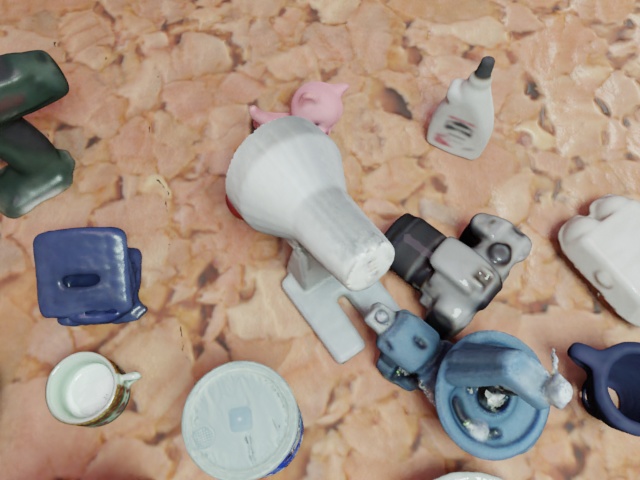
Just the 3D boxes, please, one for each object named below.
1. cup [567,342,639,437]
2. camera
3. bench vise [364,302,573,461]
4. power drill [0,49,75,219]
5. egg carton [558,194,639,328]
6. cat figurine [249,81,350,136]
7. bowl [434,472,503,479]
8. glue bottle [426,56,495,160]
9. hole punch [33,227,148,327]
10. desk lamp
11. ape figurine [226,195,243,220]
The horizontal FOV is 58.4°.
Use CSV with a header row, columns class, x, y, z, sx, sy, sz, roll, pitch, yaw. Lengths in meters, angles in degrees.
class,x,y,z,sx,sy,sz,roll,pitch,yaw
cup,0.301,0.152,0.598,0.117,0.095,0.092,33,72,12
camera,0.145,0.017,0.648,0.136,0.101,0.143,40,74,14
bench vise,0.131,0.131,0.539,0.207,0.220,0.121,17,69,7
power drill,-0.376,-0.109,0.642,0.230,0.208,0.075,-36,72,-13
egg carton,0.354,0.023,0.662,0.107,0.069,0.150,-34,72,-12
cat figurine,-0.026,-0.154,0.707,0.128,0.118,0.067,-4,68,-1
bowl,0.141,0.310,0.547,0.167,0.075,0.167,0,68,0
glue bottle,0.176,-0.159,0.679,0.078,0.173,0.037,20,70,8
hole punch,-0.258,0.043,0.644,0.108,0.091,0.101,-5,68,-1
desk lamp,0.005,0.002,0.594,0.118,0.213,0.203,-35,72,-12
ape figurine,-0.079,-0.065,0.686,0.076,0.092,0.078,-15,69,-5
